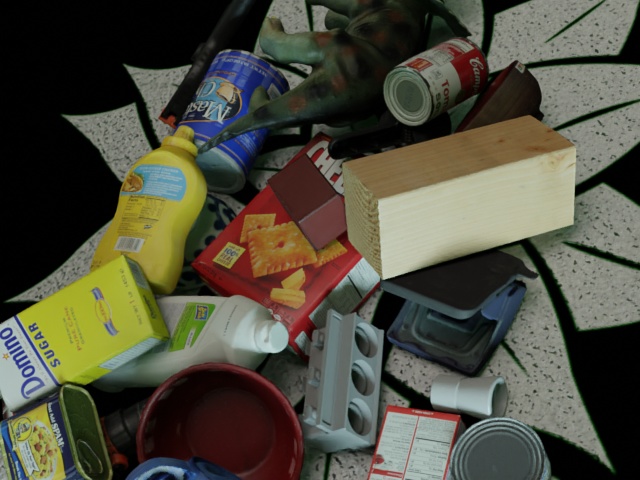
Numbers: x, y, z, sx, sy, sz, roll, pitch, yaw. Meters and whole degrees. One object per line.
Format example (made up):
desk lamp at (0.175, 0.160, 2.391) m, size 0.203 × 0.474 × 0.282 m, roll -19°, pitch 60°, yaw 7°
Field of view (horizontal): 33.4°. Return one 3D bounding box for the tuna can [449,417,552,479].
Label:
tuna can at (0.160, 0.202, 0.944) m, size 0.086 × 0.033 × 0.086 m, roll -13°, pitch 52°, yaw 17°

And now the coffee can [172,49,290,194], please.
coffee can at (-0.109, -0.141, 1.269) m, size 0.103 × 0.102 × 0.140 m, roll 10°, pitch 61°, yaw 30°

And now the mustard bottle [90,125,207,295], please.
mustard bottle at (-0.174, -0.038, 1.155) m, size 0.096 × 0.058 × 0.191 m, roll 6°, pitch 67°, yaw 27°

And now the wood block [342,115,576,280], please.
wood block at (0.135, -0.045, 1.037) m, size 0.205 × 0.091 × 0.090 m, roll -16°, pitch 32°, yaw -15°

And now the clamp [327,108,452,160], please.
clamp at (0.101, -0.110, 1.148) m, size 0.120 × 0.039 × 0.171 m, roll 29°, pitch 43°, yaw 23°

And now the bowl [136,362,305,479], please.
bowl at (-0.091, 0.192, 1.026) m, size 0.162 × 0.055 × 0.162 m, roll 1°, pitch 96°, yaw 7°

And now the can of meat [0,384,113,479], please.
can of meat at (-0.260, 0.205, 1.044) m, size 0.084 × 0.057 × 0.102 m, roll -28°, pitch 65°, yaw 13°

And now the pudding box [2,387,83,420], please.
pudding box at (-0.298, 0.163, 1.143) m, size 0.114 × 0.039 × 0.090 m, roll -25°, pitch 67°, yaw 42°

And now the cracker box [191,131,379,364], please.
cracker box at (-0.008, 0.001, 1.141) m, size 0.164 × 0.072 × 0.213 m, roll 33°, pitch 74°, yaw 38°

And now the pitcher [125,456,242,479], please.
pitcher at (-0.129, 0.314, 0.918) m, size 0.149 × 0.145 × 0.243 m, roll 32°, pitch 84°, yaw 25°

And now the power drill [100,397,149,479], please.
power drill at (-0.202, 0.259, 1.062) m, size 0.184 × 0.057 × 0.188 m, roll -32°, pitch 47°, yaw 7°

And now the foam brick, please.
foam brick at (-0.009, -0.039, 1.089) m, size 0.051 × 0.053 × 0.078 m, roll -34°, pitch 50°, yaw -3°

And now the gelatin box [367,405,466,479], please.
gelatin box at (0.088, 0.201, 0.982) m, size 0.073 × 0.030 × 0.089 m, roll 4°, pitch 59°, yaw 26°

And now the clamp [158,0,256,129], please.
clamp at (-0.138, -0.237, 1.351) m, size 0.210 × 0.036 × 0.165 m, roll -61°, pitch 11°, yaw -15°

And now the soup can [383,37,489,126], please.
soup can at (0.124, -0.170, 1.141) m, size 0.069 × 0.068 × 0.102 m, roll 25°, pitch 41°, yaw 36°

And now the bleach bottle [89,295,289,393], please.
bleach bottle at (-0.136, 0.107, 1.088) m, size 0.251 × 0.068 × 0.102 m, roll -5°, pitch 60°, yaw 41°

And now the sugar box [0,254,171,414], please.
sugar box at (-0.247, 0.097, 1.073) m, size 0.176 × 0.048 × 0.093 m, roll -29°, pitch 69°, yaw 8°
